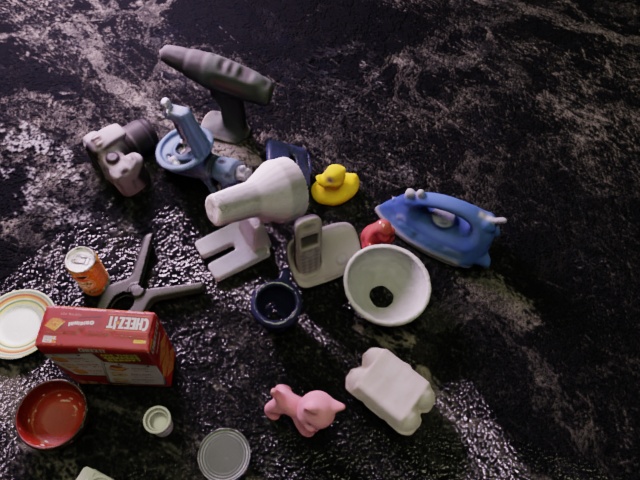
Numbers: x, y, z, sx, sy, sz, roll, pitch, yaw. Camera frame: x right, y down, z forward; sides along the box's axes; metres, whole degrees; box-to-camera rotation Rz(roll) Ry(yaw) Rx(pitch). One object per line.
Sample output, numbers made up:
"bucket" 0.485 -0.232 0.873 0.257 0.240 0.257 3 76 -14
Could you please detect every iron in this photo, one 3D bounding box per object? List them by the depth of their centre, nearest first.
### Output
"iron" 0.239 -0.047 1.144 0.258 0.141 0.119 22 62 6

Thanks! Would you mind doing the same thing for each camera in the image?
"camera" -0.397 -0.189 1.182 0.137 0.101 0.143 -39 72 -22

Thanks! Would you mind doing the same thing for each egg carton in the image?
"egg carton" 0.124 0.263 1.007 0.150 0.069 0.107 36 64 14

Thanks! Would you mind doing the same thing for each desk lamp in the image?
"desk lamp" -0.129 -0.041 1.064 0.203 0.213 0.117 -28 68 -19

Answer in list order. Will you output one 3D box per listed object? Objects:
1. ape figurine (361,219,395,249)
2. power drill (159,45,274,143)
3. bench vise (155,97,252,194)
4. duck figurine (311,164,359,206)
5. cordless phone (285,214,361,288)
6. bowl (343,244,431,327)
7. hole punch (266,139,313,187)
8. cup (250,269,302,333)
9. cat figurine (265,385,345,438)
"ape figurine" 0.119 -0.008 1.140 0.078 0.092 0.076 -27 67 -18
"power drill" -0.211 -0.302 1.199 0.229 0.208 0.075 12 61 1
"bench vise" -0.232 -0.189 1.130 0.207 0.220 0.121 7 61 -1
"duck figurine" 0.034 -0.125 1.198 0.105 0.086 0.077 -14 64 -13
"cordless phone" 0.010 0.004 1.069 0.148 0.185 0.094 -22 66 -16
"bowl" 0.124 0.096 1.094 0.167 0.075 0.167 2 62 -4
"hole punch" -0.066 -0.153 1.200 0.101 0.091 0.108 -3 62 -7
"cup" -0.077 0.119 1.050 0.091 0.095 0.118 12 61 2
"cat figurine" -0.027 0.279 0.956 0.127 0.118 0.067 22 62 7
